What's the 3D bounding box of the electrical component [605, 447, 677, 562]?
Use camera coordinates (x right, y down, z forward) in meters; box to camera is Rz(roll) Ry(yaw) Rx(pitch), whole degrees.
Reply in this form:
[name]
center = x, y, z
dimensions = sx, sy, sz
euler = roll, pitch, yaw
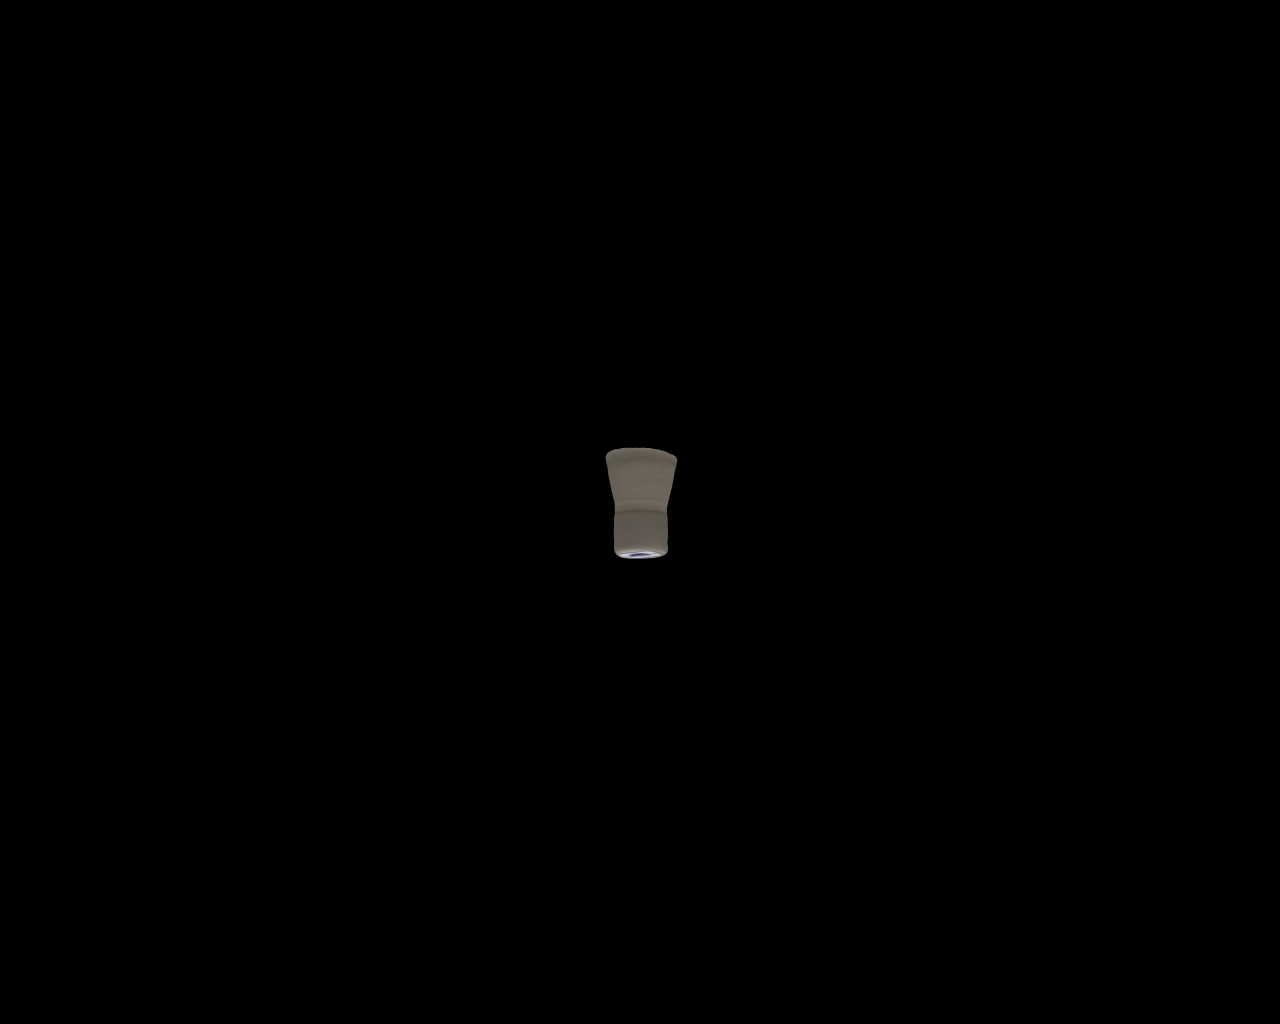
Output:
[electrical component]
center = 0.001, -0.003, 0.650
dimensions = 0.044, 0.065, 0.044
euler = 0, -13, 0
